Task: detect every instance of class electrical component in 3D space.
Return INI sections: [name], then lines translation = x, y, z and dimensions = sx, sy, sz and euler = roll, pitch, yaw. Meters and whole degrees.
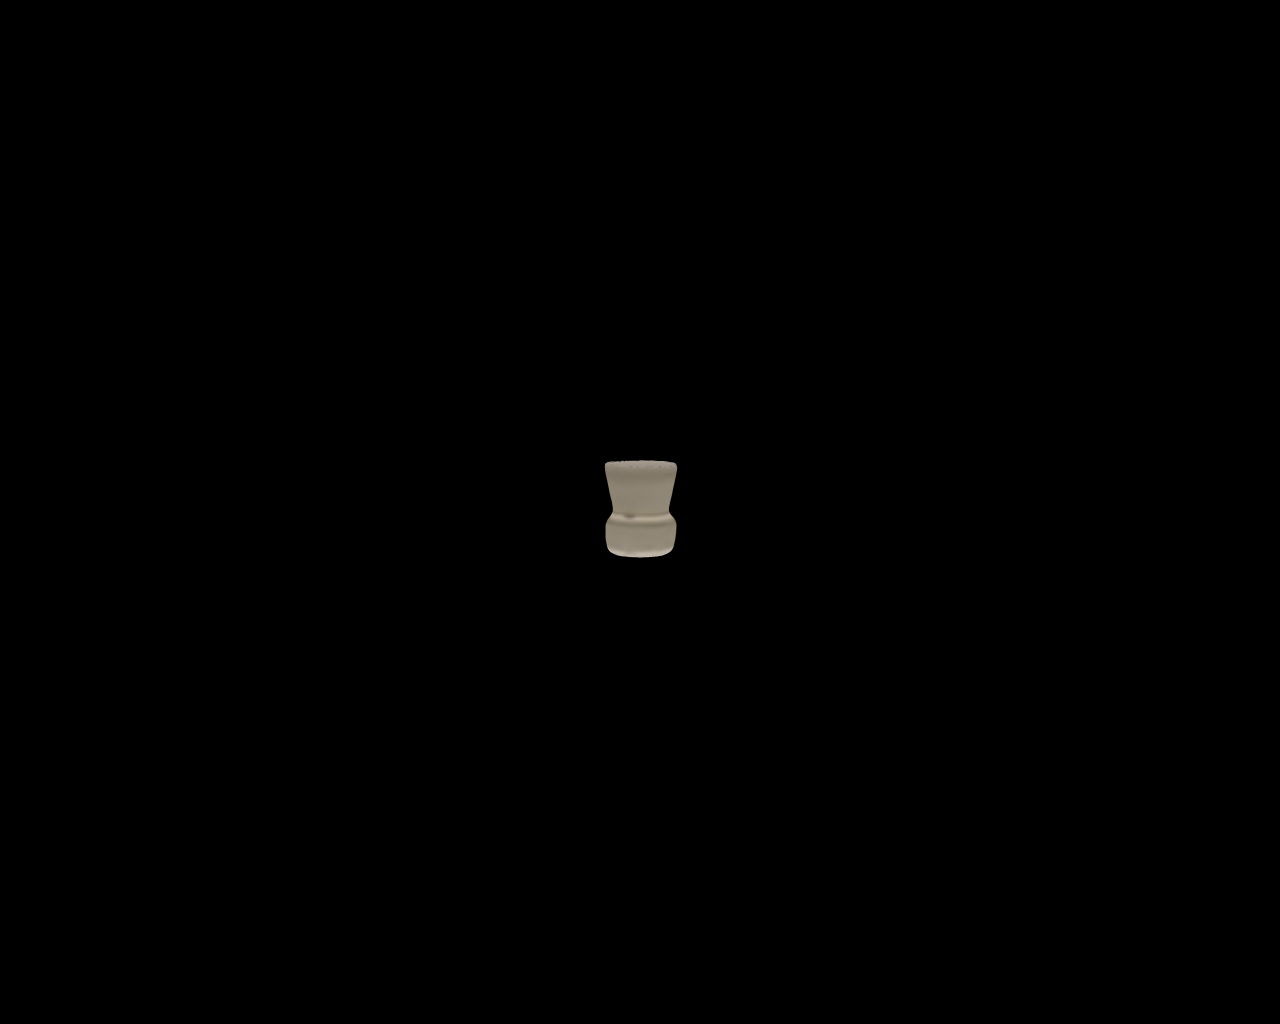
[electrical component]
translation = 0.001, -0.003, 0.650
dimensions = 0.045, 0.055, 0.045
euler = 0, 7, 0
